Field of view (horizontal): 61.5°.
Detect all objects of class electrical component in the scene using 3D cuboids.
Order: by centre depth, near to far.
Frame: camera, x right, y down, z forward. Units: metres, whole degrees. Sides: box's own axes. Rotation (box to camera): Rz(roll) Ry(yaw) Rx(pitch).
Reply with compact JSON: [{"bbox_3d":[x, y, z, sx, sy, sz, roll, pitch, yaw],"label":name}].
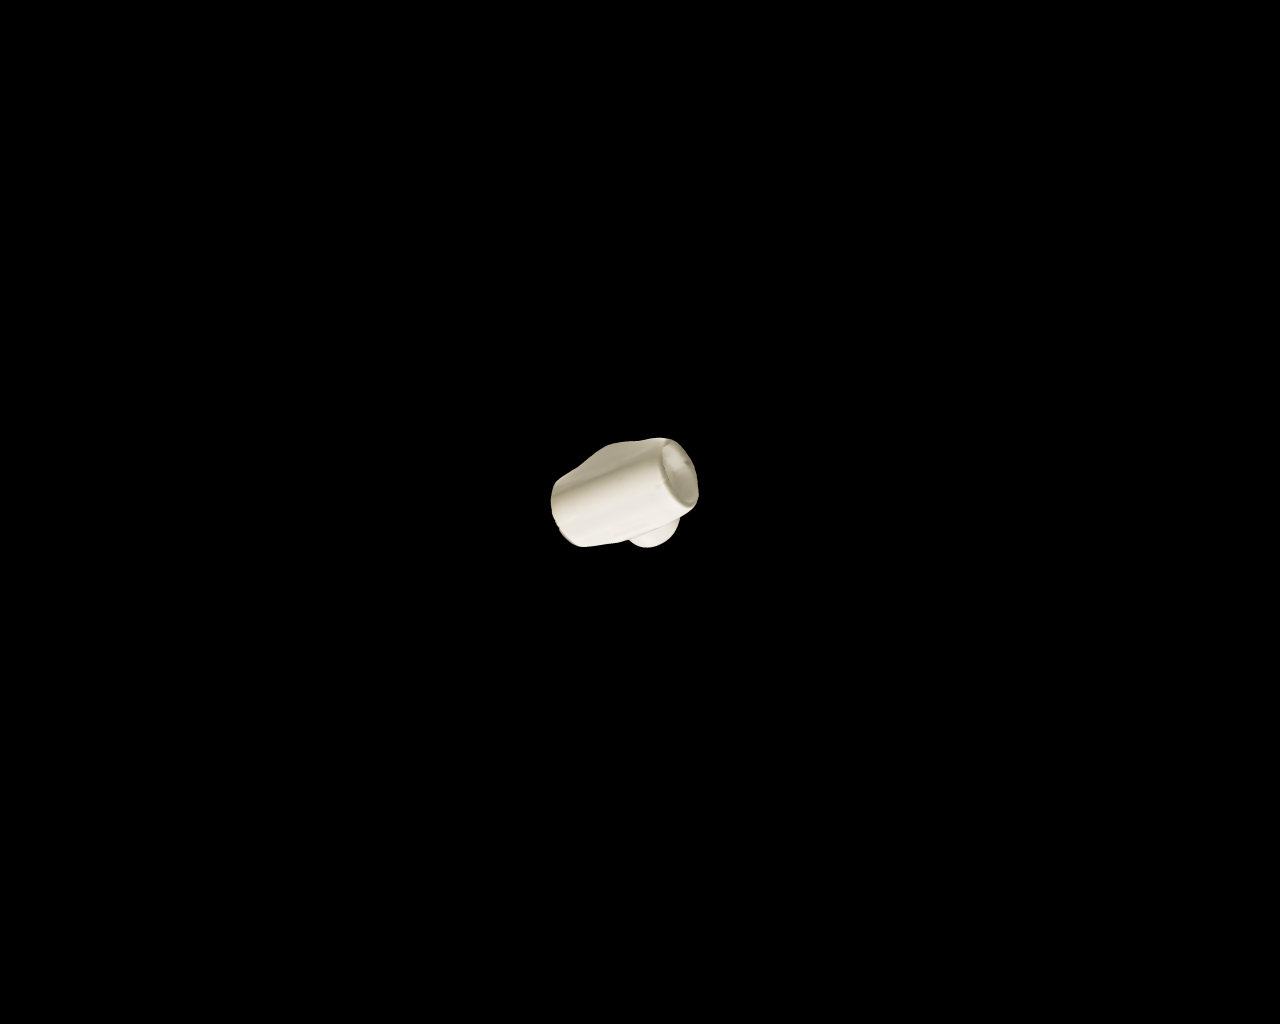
[{"bbox_3d":[0.001,-0.003,0.650,0.077,0.043,0.079,-21,-40,26],"label":"electrical component"}]
